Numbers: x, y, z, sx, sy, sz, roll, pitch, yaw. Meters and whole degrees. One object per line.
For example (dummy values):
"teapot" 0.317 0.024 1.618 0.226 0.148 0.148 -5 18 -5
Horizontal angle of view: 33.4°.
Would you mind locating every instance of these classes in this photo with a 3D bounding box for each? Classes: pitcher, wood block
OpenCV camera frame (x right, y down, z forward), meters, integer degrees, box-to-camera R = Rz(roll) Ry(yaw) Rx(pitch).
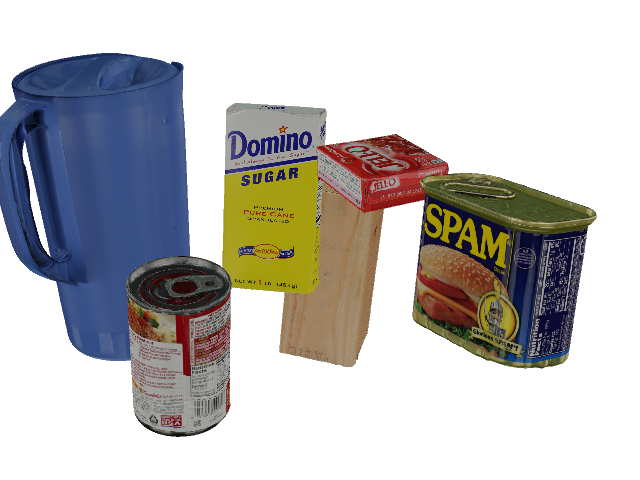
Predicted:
"pitcher" -0.176 -0.024 0.875 0.149 0.243 0.145 -6 24 -8
"wood block" 0.014 0.025 1.193 0.090 0.206 0.090 11 26 10

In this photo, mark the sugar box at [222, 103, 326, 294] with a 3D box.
"sugar box" -0.045 -0.041 1.026 0.093 0.176 0.048 4 16 8

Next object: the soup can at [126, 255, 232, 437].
"soup can" -0.093 0.071 0.711 0.068 0.102 0.068 2 29 -1

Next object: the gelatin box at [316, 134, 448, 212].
"gelatin box" 0.047 -0.055 0.835 0.073 0.030 0.089 -11 25 -21

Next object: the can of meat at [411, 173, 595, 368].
"can of meat" 0.097 0.015 0.592 0.057 0.084 0.102 -7 20 -33
